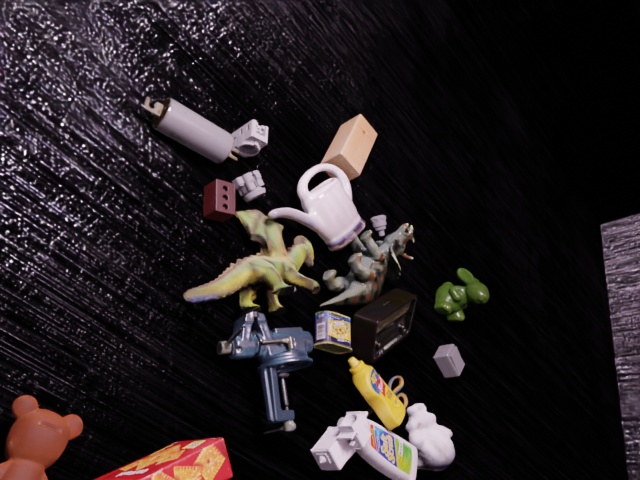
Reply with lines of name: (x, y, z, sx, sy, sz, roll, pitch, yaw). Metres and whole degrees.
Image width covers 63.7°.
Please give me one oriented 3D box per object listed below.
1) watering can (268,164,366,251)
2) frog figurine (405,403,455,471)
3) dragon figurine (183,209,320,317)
watering can: (0.004, -0.067, 1.341, 0.223, 0.103, 0.354, 57, 40, -11)
frog figurine: (0.293, 0.520, 1.370, 0.137, 0.122, 0.161, 4, 80, -26)
dragon figurine: (-0.143, 0.038, 1.165, 0.409, 0.120, 0.247, 11, 48, -46)
